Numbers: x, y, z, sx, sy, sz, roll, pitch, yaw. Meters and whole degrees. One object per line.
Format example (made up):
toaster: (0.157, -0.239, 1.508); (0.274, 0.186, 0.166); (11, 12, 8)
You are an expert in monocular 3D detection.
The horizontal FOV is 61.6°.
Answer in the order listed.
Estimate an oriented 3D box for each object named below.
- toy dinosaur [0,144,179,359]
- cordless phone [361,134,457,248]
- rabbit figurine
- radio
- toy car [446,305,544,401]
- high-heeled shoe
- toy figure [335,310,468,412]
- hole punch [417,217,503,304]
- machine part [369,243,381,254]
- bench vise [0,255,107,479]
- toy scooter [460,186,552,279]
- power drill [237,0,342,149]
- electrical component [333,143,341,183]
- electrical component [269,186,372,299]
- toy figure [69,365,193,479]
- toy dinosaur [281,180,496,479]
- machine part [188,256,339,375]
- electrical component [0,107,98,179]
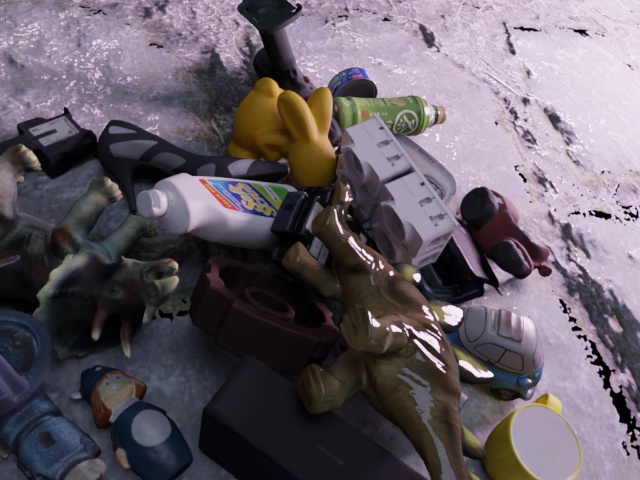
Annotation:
toy dinosaur: (-0.333, 0.007, 0.602); (0.405, 0.131, 0.192); (17, 60, 6)
cordless phone: (0.103, -0.067, 0.814); (0.147, 0.088, 0.184); (44, 55, 16)
rabbit figurine: (-0.034, -0.148, 0.781); (0.122, 0.162, 0.173); (-18, 58, -40)
radio: (-0.010, 0.226, 0.533); (0.230, 0.131, 0.073); (34, 51, 8)
toy car: (0.230, 0.131, 0.702); (0.162, 0.103, 0.109); (25, 50, -2)
high-heeled shoe: (-0.178, -0.120, 0.748); (0.249, 0.086, 0.145); (-12, 72, -9)
toy figure: (0.097, 0.149, 0.659); (0.180, 0.082, 0.089); (36, 44, 14)
hole punch: (0.187, 0.035, 0.780); (0.115, 0.092, 0.142); (14, 41, -48)
machine part: (0.060, 0.040, 0.753); (0.084, 0.039, 0.139); (16, 50, -14)
bench vise: (-0.280, 0.127, 0.462); (0.129, 0.240, 0.224); (-29, 53, -28)
toy scooter: (0.298, -0.001, 0.836); (0.135, 0.075, 0.184); (23, 34, -30)
power drill: (-0.044, -0.273, 0.846); (0.086, 0.207, 0.232); (-35, 57, -4)
electrical component: (0.030, -0.124, 0.846); (0.021, 0.063, 0.094); (30, 53, 4)
electrical component: (-0.001, -0.002, 0.678); (0.134, 0.058, 0.115); (45, 57, -40)
toy figure: (-0.194, 0.182, 0.555); (0.154, 0.058, 0.064); (43, 14, 16)
toy dinosaur: (0.081, 0.116, 0.524); (0.198, 0.105, 0.472); (18, 43, -33)
machine part: (-0.064, 0.084, 0.611); (0.179, 0.056, 0.179); (25, 10, -5)
electrical component: (-0.370, -0.124, 0.723); (0.075, 0.047, 0.119); (39, 53, 12)
